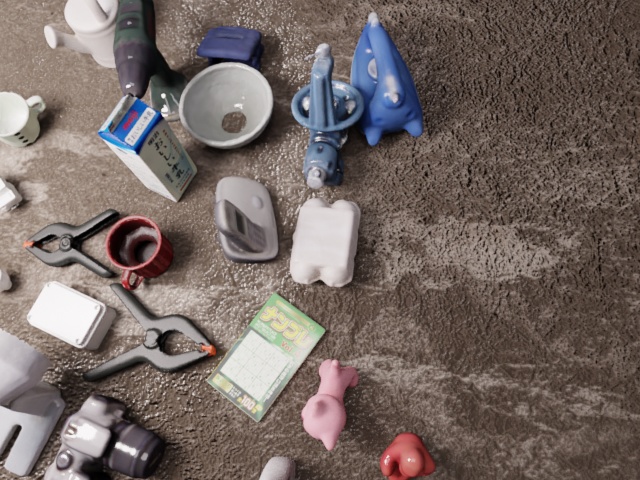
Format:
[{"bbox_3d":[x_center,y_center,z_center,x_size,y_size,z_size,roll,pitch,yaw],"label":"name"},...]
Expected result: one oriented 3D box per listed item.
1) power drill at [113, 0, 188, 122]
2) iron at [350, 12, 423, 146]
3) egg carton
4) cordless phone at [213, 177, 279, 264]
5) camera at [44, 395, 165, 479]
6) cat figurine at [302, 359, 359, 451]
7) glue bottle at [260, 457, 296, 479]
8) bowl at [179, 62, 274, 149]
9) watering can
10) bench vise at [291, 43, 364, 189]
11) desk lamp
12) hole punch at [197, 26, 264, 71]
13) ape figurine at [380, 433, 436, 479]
[{"bbox_3d":[-0.292,-0.296,0.989,0.075,0.208,0.229,-12,71,1],"label":"power drill"},{"bbox_3d":[0.106,-0.303,0.993,0.118,0.141,0.258,-12,71,1],"label":"iron"},{"bbox_3d":[0.009,0.003,0.940,0.107,0.069,0.150,5,73,7],"label":"egg carton"},{"bbox_3d":[-0.128,-0.047,0.907,0.094,0.185,0.147,-14,71,1],"label":"cordless phone"},{"bbox_3d":[-0.314,0.318,0.849,0.136,0.101,0.143,19,75,11],"label":"camera"},{"bbox_3d":[0.012,0.237,0.839,0.067,0.118,0.128,13,74,9],"label":"cat figurine"},{"bbox_3d":[-0.064,0.341,0.782,0.037,0.173,0.078,3,72,6],"label":"glue bottle"},{"bbox_3d":[-0.160,-0.228,1.026,0.167,0.075,0.167,-1,72,4],"label":"bowl"},{"bbox_3d":[-0.414,-0.405,1.042,0.100,0.194,0.173,26,76,13],"label":"watering can"},{"bbox_3d":[0.018,-0.195,0.924,0.121,0.220,0.207,-10,71,2],"label":"bench vise"},{"bbox_3d":[-0.464,0.234,0.829,0.117,0.214,0.203,19,75,11],"label":"desk lamp"},{"bbox_3d":[-0.165,-0.355,1.059,0.108,0.091,0.101,6,73,7],"label":"hole punch"},{"bbox_3d":[0.128,0.316,0.817,0.077,0.092,0.076,16,74,10],"label":"ape figurine"}]
